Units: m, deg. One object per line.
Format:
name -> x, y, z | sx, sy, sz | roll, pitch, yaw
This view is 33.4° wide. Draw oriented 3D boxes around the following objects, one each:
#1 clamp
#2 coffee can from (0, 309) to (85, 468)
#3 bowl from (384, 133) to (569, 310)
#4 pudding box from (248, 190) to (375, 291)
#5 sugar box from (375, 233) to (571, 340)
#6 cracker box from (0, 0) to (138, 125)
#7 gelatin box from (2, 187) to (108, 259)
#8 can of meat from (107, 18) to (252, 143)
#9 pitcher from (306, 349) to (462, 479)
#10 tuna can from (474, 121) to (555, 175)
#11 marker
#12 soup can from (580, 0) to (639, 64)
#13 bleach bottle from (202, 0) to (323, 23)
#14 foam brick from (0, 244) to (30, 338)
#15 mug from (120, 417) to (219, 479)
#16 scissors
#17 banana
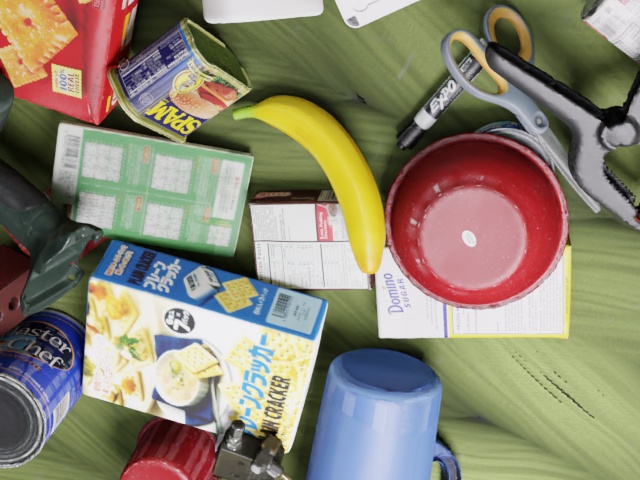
clamp -> 0.231, -0.095, 0.867 | 0.165, 0.036, 0.210 | -7, 121, 18
coffee can -> -0.289, 0.142, 1.042 | 0.103, 0.140, 0.103 | 3, 111, 8
bowl -> 0.132, -0.008, 0.915 | 0.162, 0.055, 0.162 | 3, 106, 11
pudding box -> -0.007, 0.001, 0.996 | 0.113, 0.039, 0.090 | 0, 111, 12
sugar box -> 0.140, 0.042, 0.982 | 0.176, 0.048, 0.093 | 1, 109, 13
cracker box -> -0.269, -0.213, 0.929 | 0.213, 0.072, 0.164 | 19, 125, 2
gelatin box -> -0.252, -0.014, 1.037 | 0.089, 0.030, 0.073 | -33, 102, 20
can of meat -> -0.120, -0.139, 0.931 | 0.084, 0.102, 0.057 | -33, 67, 16
pitcher -> 0.056, 0.233, 1.034 | 0.145, 0.149, 0.243 | 16, 110, 21
tuna can -> 0.164, -0.062, 0.945 | 0.086, 0.033, 0.086 | 3, 111, 9
marker -> 0.109, -0.125, 0.939 | 0.020, 0.020, 0.121 | 39, 111, -6
soup can -> 0.272, -0.177, 0.865 | 0.102, 0.068, 0.069 | 36, 112, -4
bleach bottle -> -0.057, -0.308, 0.870 | 0.102, 0.068, 0.251 | -12, 105, -29
foam brick -> -0.313, 0.052, 1.034 | 0.051, 0.078, 0.053 | 25, 139, 27
mug -> -0.145, 0.244, 1.087 | 0.117, 0.081, 0.093 | 34, 112, -4
scissors -> 0.187, -0.120, 0.909 | 0.201, 0.016, 0.096 | 38, 69, -16
banana -> 0.007, -0.063, 0.949 | 0.070, 0.037, 0.198 | -43, 77, 17
